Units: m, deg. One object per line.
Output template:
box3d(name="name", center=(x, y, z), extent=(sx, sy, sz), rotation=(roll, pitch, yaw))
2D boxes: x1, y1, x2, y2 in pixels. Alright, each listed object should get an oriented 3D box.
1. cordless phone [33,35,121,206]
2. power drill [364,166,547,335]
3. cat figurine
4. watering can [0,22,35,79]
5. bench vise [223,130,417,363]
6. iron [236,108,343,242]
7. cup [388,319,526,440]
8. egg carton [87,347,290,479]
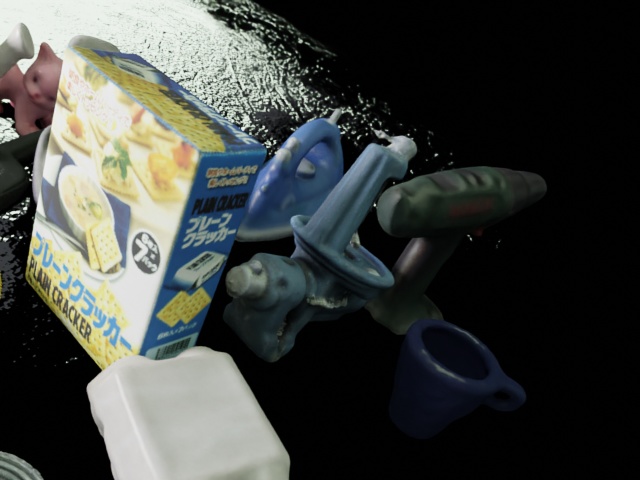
box3d(name="cordless phone", center=(-0.207, -0.104, 0.591), extent=(0.148, 0.185, 0.094), rotation=(6, 32, -33))
box3d(name="power drill", center=(0.143, 0.006, 0.661), extent=(0.230, 0.208, 0.075), rotation=(0, 35, -40))
box3d(name="cat figurine", center=(-0.349, -0.194, 0.710), extent=(0.127, 0.117, 0.067), rotation=(31, 27, 13))
box3d(name="watering can", center=(-0.420, -0.237, 0.643), extent=(0.173, 0.194, 0.100), rotation=(-2, 37, -42))
box3d(name="bench vise", center=(0.015, 0.008, 0.535), extent=(0.121, 0.219, 0.208), rotation=(30, 27, 11))
box3d(name="iron", center=(-0.033, -0.098, 0.775), extent=(0.118, 0.141, 0.259), rotation=(28, 27, 7))
box3d(name="cup", center=(0.115, 0.139, 0.520), extent=(0.117, 0.095, 0.092), rotation=(27, 27, 4))
box3d(name="egg carton", center=(-0.087, 0.138, 0.382), extent=(0.107, 0.069, 0.150), rotation=(0, 36, -40))
